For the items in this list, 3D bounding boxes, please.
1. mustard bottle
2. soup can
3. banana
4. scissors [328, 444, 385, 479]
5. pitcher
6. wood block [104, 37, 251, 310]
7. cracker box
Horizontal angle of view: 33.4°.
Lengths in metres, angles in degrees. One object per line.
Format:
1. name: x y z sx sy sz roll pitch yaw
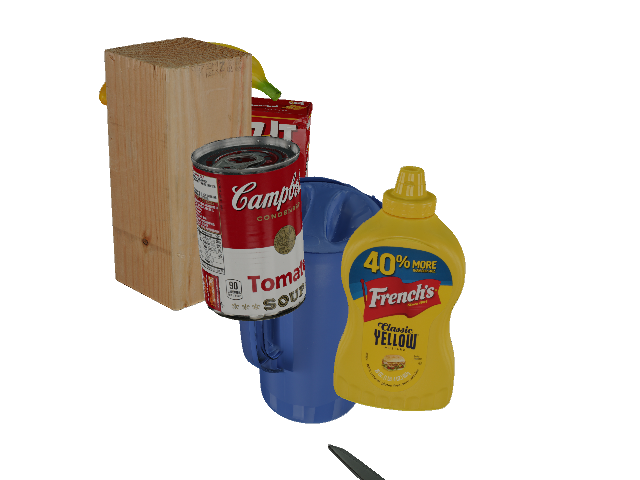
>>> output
1. mustard bottle: 0.064 0.036 0.833 0.096 0.192 0.058 6 19 8
2. soup can: -0.045 -0.008 0.680 0.068 0.102 0.068 -2 22 1
3. banana: -0.135 -0.170 1.077 0.197 0.070 0.037 -8 -39 -29
4. scissors: 0.085 0.152 0.530 0.096 0.016 0.202 -2 23 -23
5. pitcher: -0.013 0.071 1.080 0.149 0.243 0.145 -3 35 -8
6. wood block: -0.119 -0.059 0.908 0.091 0.206 0.090 22 30 40
7. cracker box: -0.099 -0.066 1.319 0.164 0.214 0.072 4 22 0
